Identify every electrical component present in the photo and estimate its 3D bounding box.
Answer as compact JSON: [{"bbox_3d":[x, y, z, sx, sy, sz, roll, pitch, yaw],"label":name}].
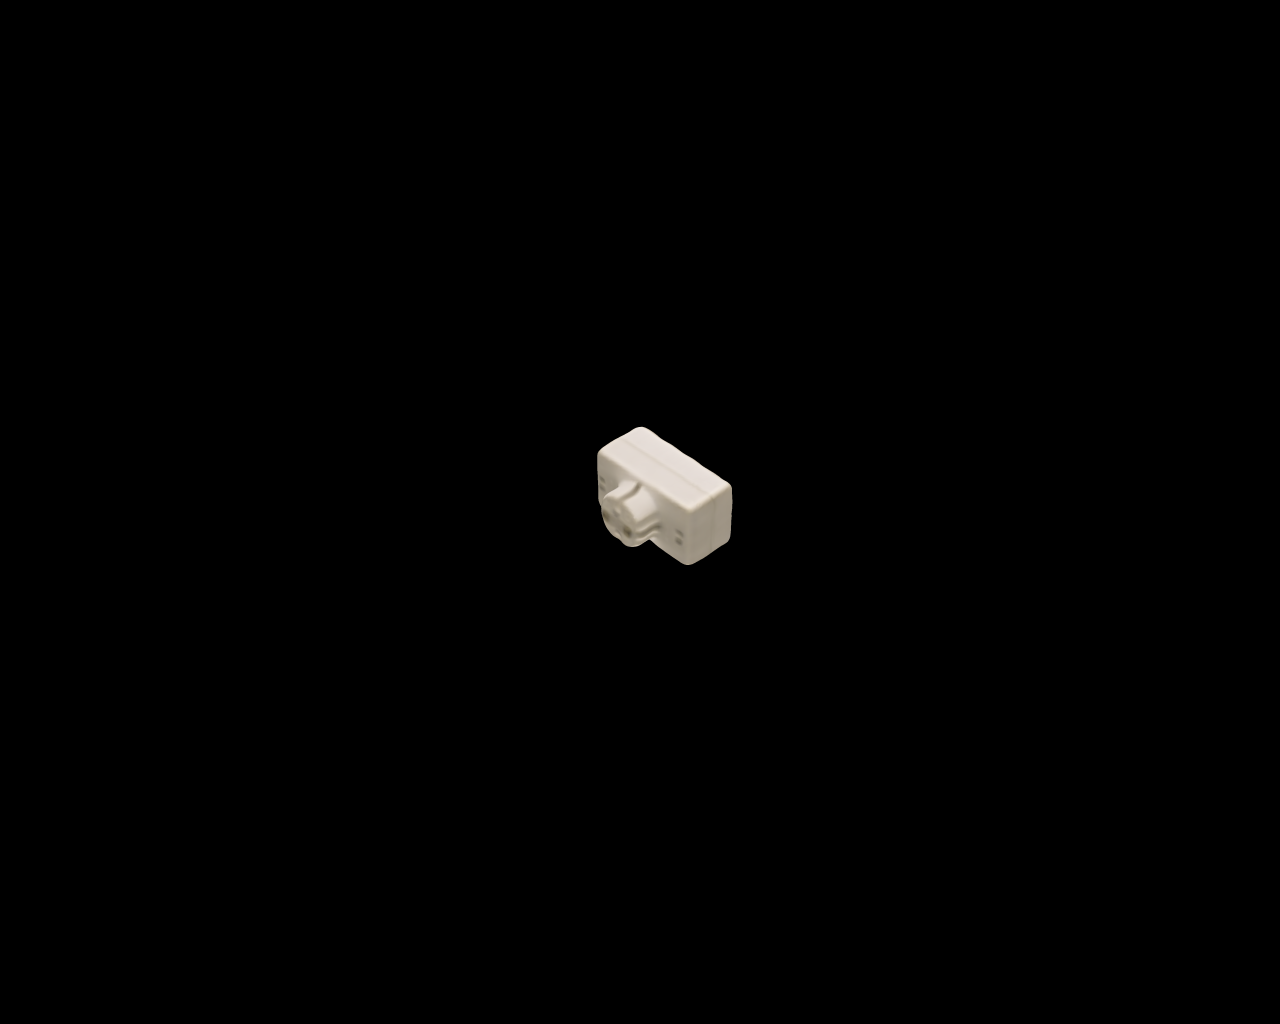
[{"bbox_3d":[0.001,-0.003,0.650,0.076,0.047,0.083,-31,49,-31],"label":"electrical component"}]
